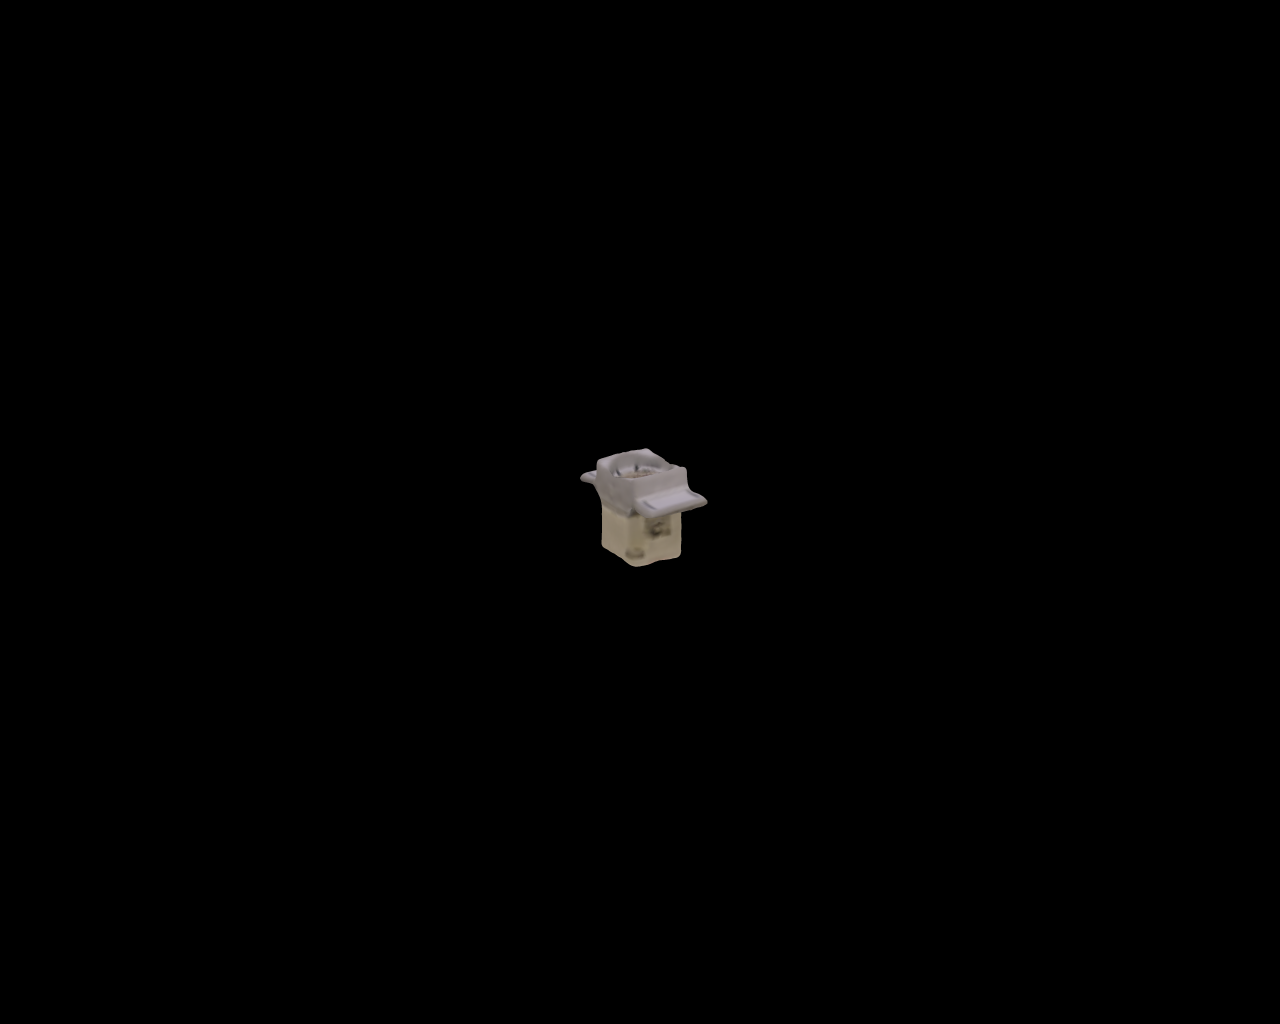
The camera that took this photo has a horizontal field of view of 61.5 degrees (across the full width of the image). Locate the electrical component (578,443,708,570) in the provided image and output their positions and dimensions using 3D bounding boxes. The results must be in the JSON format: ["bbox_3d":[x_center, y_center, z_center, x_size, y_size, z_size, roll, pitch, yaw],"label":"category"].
[{"bbox_3d":[0.001,-0.003,0.650,0.042,0.063,0.081,-13,26,-29],"label":"electrical component"}]
